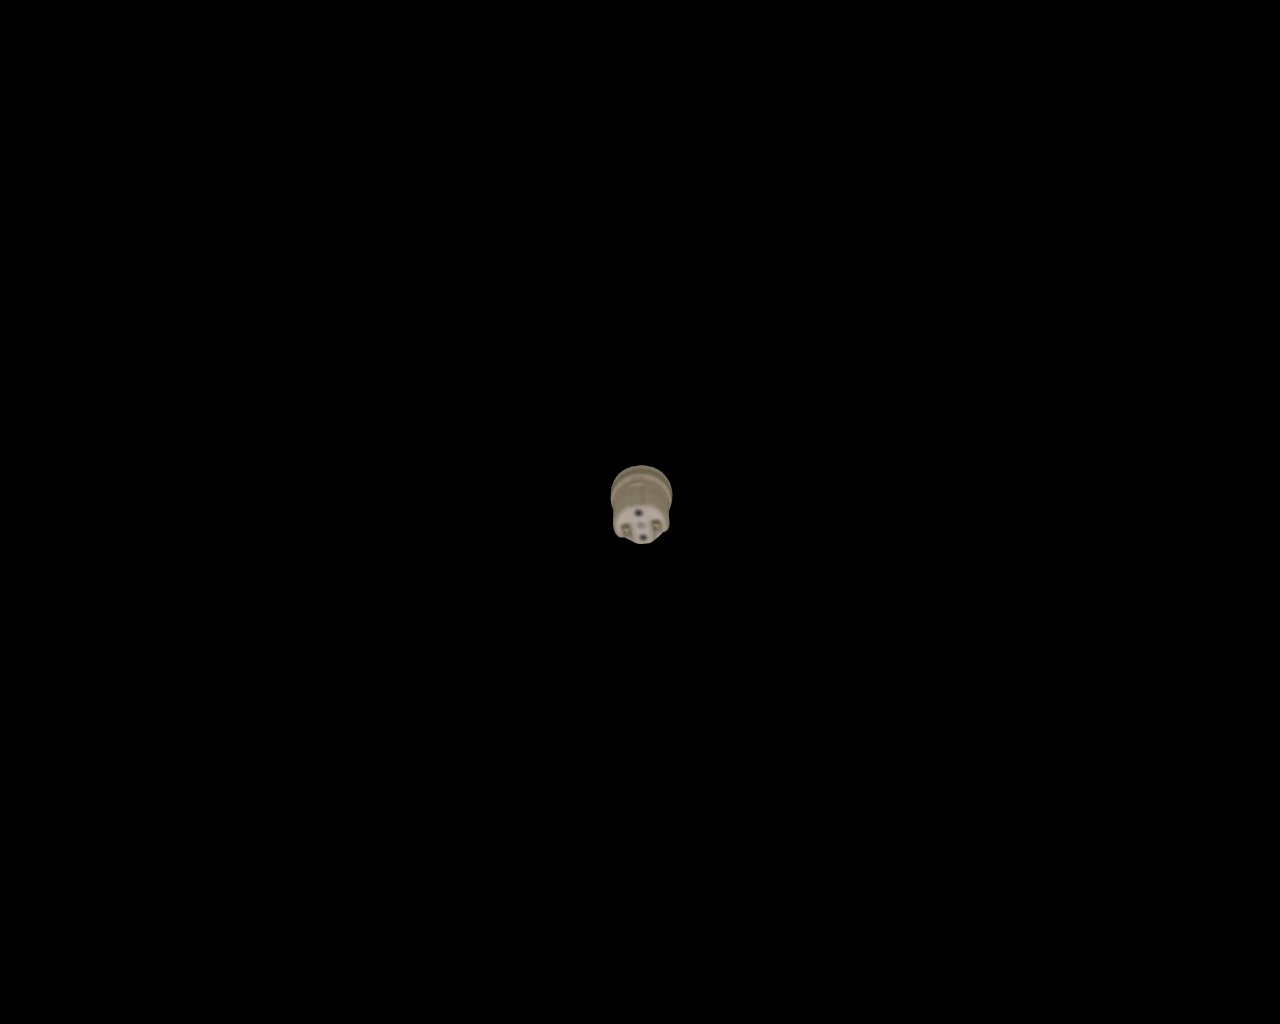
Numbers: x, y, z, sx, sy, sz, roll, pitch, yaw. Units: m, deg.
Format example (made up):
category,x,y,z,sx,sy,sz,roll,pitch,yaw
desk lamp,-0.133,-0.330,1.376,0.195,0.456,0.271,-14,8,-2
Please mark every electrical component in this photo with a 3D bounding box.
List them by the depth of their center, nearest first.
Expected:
category,x,y,z,sx,sy,sz,roll,pitch,yaw
electrical component,0.001,-0.003,0.650,0.040,0.040,0.046,0,28,0
